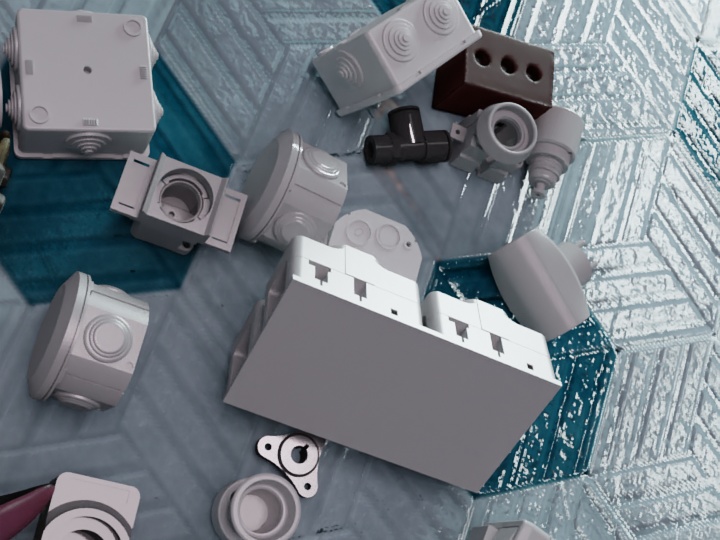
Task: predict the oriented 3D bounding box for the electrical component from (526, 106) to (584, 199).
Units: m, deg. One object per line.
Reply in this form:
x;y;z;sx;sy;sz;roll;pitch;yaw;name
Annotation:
0.149;-0.091;0.840;0.040;0.040;0.078;25;68;-14;electrical component

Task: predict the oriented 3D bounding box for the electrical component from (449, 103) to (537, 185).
0.102;-0.097;0.814;0.066;0.055;0.048;21;69;-16;electrical component

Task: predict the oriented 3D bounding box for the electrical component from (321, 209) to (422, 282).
0.000;0.000;0.747;0.080;0.051;0.080;6;73;-21;electrical component

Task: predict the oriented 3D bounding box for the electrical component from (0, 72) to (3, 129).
-0.256;-0.109;0.676;0.055;0.045;0.045;-3;77;-23;electrical component

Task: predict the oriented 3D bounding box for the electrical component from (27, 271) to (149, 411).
-0.166;0.045;0.652;0.051;0.080;0.080;22;68;-22;electrical component

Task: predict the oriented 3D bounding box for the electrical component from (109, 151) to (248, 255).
-0.120;-0.040;0.702;0.081;0.064;0.042;21;68;-16;electrical component

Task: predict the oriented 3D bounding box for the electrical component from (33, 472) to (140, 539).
-0.166;0.168;0.630;0.050;0.056;0.089;17;70;-17;electrical component

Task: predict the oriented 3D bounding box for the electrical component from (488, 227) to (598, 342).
0.148;0.003;0.812;0.079;0.043;0.077;-29;88;-27;electrical component

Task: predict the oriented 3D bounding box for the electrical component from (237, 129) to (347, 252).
-0.047;-0.050;0.727;0.051;0.080;0.080;25;68;-21;electrical component

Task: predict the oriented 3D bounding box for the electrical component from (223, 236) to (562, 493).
0.020;0.061;0.700;0.186;0.105;0.060;22;31;-16;electrical component

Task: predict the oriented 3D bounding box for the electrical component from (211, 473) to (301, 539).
-0.067;0.152;0.676;0.045;0.055;0.045;6;73;-21;electrical component

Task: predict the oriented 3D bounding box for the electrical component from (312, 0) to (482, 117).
0.024;-0.160;0.776;0.100;0.100;0.048;-38;105;-26;electrical component

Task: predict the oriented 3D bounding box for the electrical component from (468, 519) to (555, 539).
0.093;0.219;0.720;0.061;0.062;0.096;38;65;-9;electrical component

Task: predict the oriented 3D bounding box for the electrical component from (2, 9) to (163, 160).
-0.182;-0.122;0.707;0.100;0.048;0.099;-2;76;-22;electrical component
